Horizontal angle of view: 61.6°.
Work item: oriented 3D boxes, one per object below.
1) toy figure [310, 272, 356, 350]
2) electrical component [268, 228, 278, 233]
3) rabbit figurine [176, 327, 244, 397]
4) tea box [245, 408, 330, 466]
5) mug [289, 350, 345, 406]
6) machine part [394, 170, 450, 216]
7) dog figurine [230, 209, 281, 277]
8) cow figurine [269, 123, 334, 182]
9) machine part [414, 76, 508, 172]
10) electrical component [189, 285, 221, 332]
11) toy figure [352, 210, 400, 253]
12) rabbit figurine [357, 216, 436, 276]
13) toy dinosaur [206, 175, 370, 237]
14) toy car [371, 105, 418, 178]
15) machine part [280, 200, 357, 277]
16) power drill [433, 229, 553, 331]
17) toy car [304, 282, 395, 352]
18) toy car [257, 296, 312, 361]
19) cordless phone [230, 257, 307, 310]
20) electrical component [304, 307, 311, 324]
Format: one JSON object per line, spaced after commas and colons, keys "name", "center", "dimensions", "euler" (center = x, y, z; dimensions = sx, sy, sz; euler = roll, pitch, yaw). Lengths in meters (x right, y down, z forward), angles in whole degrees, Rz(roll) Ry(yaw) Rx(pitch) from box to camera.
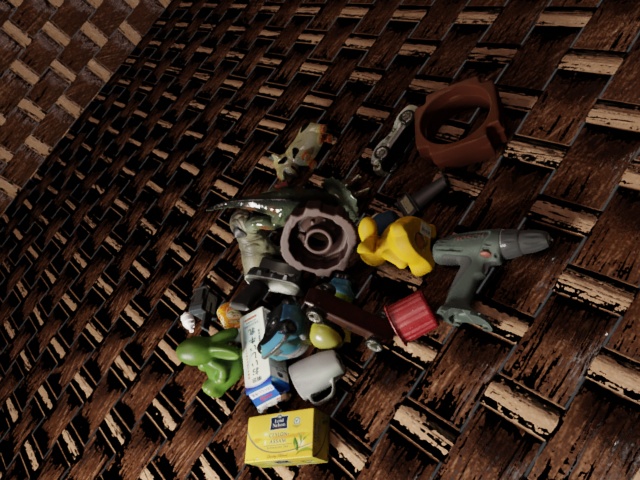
{"name": "toy figure", "center": [0.027, 0.158, 1.201], "dimensions": [0.082, 0.089, 0.180], "euler": [-5, 60, 44]}
{"name": "electrical component", "center": [-0.110, -0.063, 1.473], "dimensions": [0.102, 0.045, 0.078], "euler": [-23, 90, 18]}
{"name": "rabbit figurine", "center": [-0.254, 0.280, 1.270], "dimensions": [0.159, 0.170, 0.121], "euler": [-31, 48, 17]}
{"name": "tea box", "center": [-0.067, 0.412, 1.114], "dimensions": [0.170, 0.068, 0.098], "euler": [-19, 52, 27]}
{"name": "mug", "center": [0.001, 0.288, 1.140], "dimensions": [0.107, 0.080, 0.110], "euler": [-32, 42, 3]}
{"name": "machine part", "center": [0.244, -0.105, 1.257], "dimensions": [0.139, 0.039, 0.084], "euler": [-39, 37, 11]}
{"name": "dog figurine", "center": [-0.178, 0.031, 1.371], "dimensions": [0.121, 0.190, 0.172], "euler": [-10, 58, 32]}
{"name": "cow figurine", "center": [-0.063, -0.253, 1.554], "dimensions": [0.127, 0.085, 0.195], "euler": [25, 80, 38]}
{"name": "machine part", "center": [0.331, -0.271, 1.270], "dimensions": [0.202, 0.087, 0.201], "euler": [-17, 52, 29]}
{"name": "electrical component", "center": [-0.310, 0.190, 1.445], "dimensions": [0.048, 0.074, 0.119], "euler": [-14, 56, 28]}
{"name": "toy figure", "center": [0.119, -0.015, 1.275], "dimensions": [0.154, 0.057, 0.064], "euler": [-29, 41, 24]}
{"name": "rabbit figurine", "center": [0.149, 0.018, 1.182], "dimensions": [0.173, 0.162, 0.122], "euler": [-18, 62, 49]}
{"name": "toy dinosaur", "center": [-0.049, -0.084, 1.284], "dimensions": [0.192, 0.405, 0.131], "euler": [-26, 76, 46]}
{"name": "toy car", "center": [0.196, -0.249, 1.364], "dimensions": [0.056, 0.073, 0.201], "euler": [29, 80, 41]}
{"name": "machine part", "center": [-0.002, -0.004, 1.206], "dimensions": [0.179, 0.179, 0.056], "euler": [-29, 21, 18]}
{"name": "power drill", "center": [0.320, 0.069, 1.051], "dimensions": [0.232, 0.086, 0.207], "euler": [2, 66, 39]}
{"name": "toy car", "center": [0.061, 0.162, 1.131], "dimensions": [0.202, 0.053, 0.089], "euler": [24, 53, 2]}
{"name": "toy car", "center": [-0.069, 0.210, 1.208], "dimensions": [0.109, 0.103, 0.162], "euler": [-44, 19, 27]}
{"name": "cordless phone", "center": [-0.119, 0.119, 1.259], "dimensions": [0.147, 0.088, 0.184], "euler": [10, 23, 15]}
{"name": "electrical component", "center": [-0.012, 0.182, 1.261], "dimensions": [0.063, 0.021, 0.094], "euler": [-6, 59, 34]}
